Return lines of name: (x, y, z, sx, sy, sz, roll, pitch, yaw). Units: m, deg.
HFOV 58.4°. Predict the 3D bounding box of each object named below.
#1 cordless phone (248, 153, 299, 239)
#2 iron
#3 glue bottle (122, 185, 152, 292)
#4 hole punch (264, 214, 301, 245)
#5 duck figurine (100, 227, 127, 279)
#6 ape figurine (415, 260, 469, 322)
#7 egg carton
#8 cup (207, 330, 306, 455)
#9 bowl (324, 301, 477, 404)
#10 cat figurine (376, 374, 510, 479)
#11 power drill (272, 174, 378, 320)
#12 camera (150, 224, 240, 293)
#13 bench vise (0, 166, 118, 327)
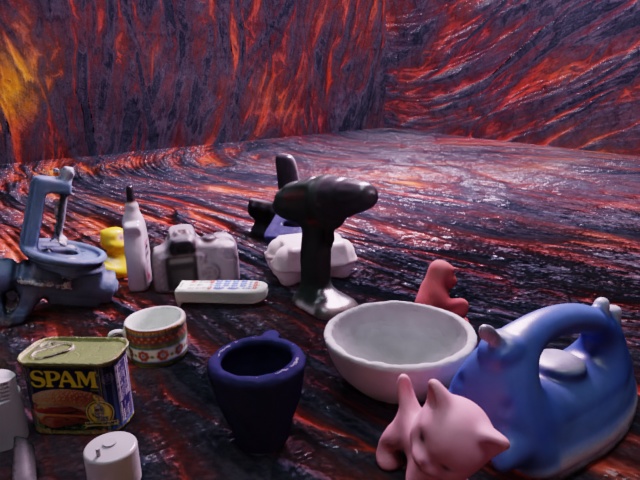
cordless phone: (-0.089, -0.094, 1.207, 0.147, 0.185, 0.094, 13, 22, 40)
iron: (0.233, 0.119, 0.553, 0.259, 0.141, 0.118, -12, 20, -30)
glue bottle: (-0.307, -0.006, 0.951, 0.037, 0.173, 0.078, -5, 17, -11)
hole punch: (-0.046, -0.013, 1.099, 0.108, 0.091, 0.101, 5, 18, 20)
duck figurine: (-0.371, 0.019, 1.023, 0.104, 0.086, 0.077, -3, 17, -7)
ape figurine: (0.168, 0.073, 0.798, 0.076, 0.092, 0.077, -3, 17, -6)
egg carton: (-0.016, 0.030, 0.993, 0.150, 0.069, 0.107, -7, 18, -19)
cup: (-0.057, 0.148, 0.558, 0.091, 0.095, 0.118, 1, 17, 7)
bowl: (0.087, 0.132, 0.636, 0.167, 0.075, 0.167, -1, 17, 1)
cat figurine: (0.096, 0.159, 0.472, 0.067, 0.118, 0.127, -7, 18, -19)
power drill: (0.008, 0.003, 0.838, 0.076, 0.208, 0.228, -13, 20, -33)
camera: (-0.219, 0.018, 0.990, 0.143, 0.101, 0.136, -6, 17, -15)
bench vise: (-0.410, 0.009, 0.828, 0.208, 0.220, 0.121, -16, 22, -40)
